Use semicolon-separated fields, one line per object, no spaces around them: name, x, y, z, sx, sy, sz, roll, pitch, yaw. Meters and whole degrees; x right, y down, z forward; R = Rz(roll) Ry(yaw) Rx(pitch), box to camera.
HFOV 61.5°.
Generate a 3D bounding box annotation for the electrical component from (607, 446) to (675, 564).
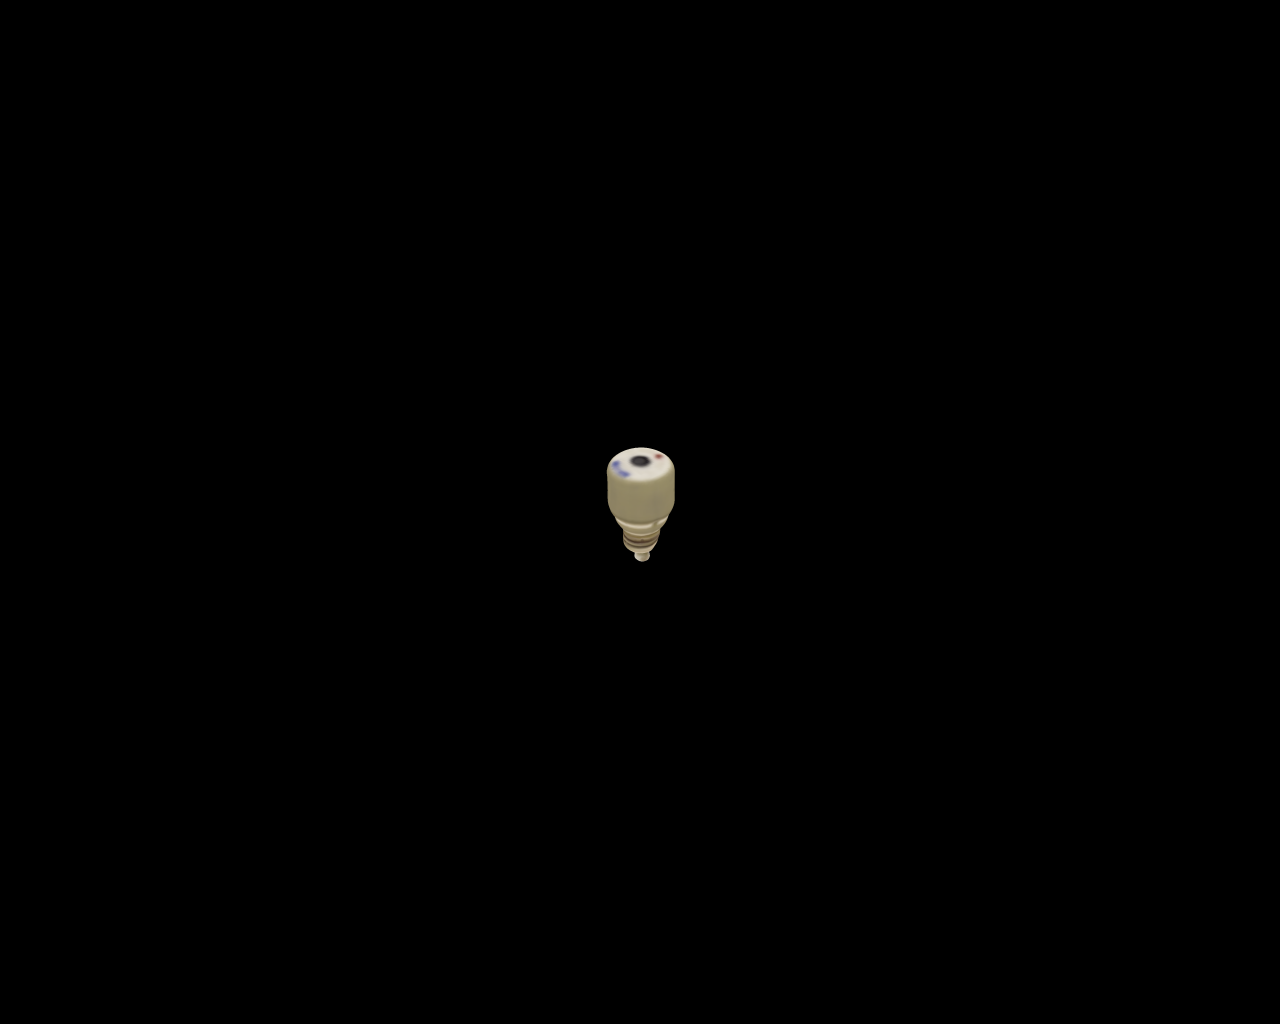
electrical component;0.001;-0.003;0.650;0.040;0.078;0.040;0;36;0
